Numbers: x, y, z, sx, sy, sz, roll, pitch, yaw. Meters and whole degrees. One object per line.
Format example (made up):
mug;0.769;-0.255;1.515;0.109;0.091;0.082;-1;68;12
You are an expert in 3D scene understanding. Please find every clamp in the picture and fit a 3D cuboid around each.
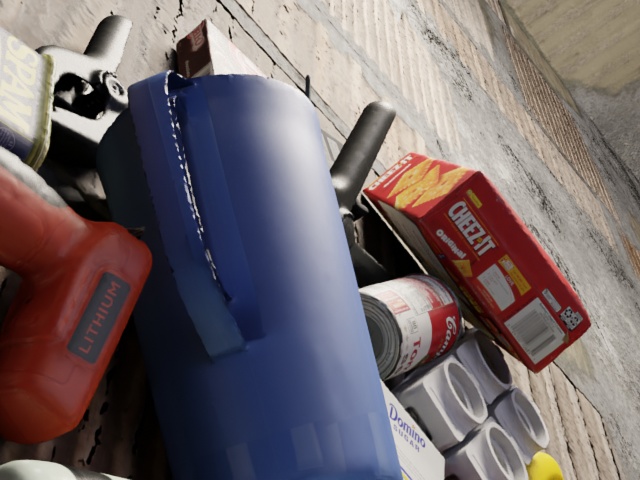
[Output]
clamp;0.008;-0.019;0.785;0.209;0.036;0.164;-13;104;-58
clamp;-0.139;-0.093;0.657;0.120;0.039;0.171;55;22;12

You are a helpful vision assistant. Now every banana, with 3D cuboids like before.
banana;0.175;0.213;0.883;0.070;0.037;0.197;62;22;14

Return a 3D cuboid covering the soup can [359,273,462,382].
soup can;0.053;0.064;0.781;0.102;0.069;0.068;-11;68;-58

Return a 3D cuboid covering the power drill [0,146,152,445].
power drill;-0.161;0.000;0.418;0.187;0.057;0.184;49;45;-33

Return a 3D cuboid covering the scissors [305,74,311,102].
scissors;-0.005;0.001;0.711;0.096;0.016;0.202;36;58;-72

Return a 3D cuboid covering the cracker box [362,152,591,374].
cracker box;0.131;0.009;0.931;0.164;0.072;0.214;51;-1;-13

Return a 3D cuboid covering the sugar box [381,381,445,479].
sugar box;0.033;0.166;0.644;0.093;0.048;0.176;52;19;-17

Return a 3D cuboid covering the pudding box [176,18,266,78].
pudding box;-0.067;-0.106;0.824;0.090;0.039;0.113;39;27;-36

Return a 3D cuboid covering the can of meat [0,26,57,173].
can of meat;-0.181;-0.074;0.520;0.083;0.058;0.102;36;29;-35

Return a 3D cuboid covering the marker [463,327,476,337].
marker;0.164;0.136;0.993;0.020;0.020;0.121;26;37;-52

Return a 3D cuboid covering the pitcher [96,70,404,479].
pitcher;-0.041;0.036;0.561;0.149;0.145;0.243;6;53;-32
